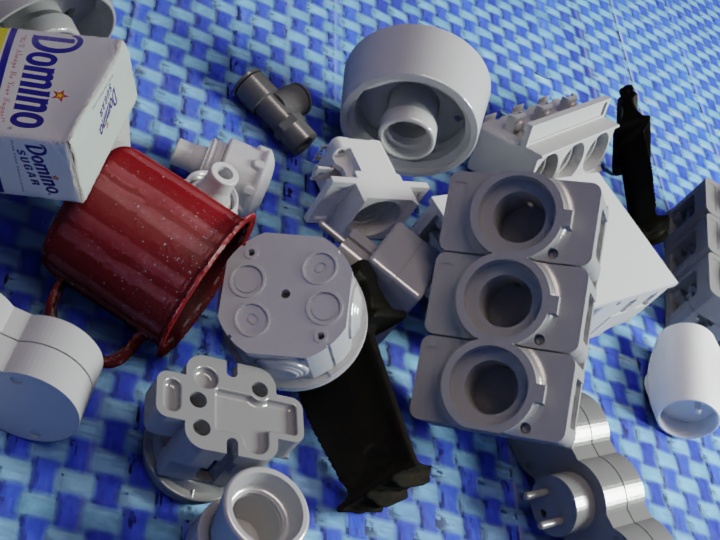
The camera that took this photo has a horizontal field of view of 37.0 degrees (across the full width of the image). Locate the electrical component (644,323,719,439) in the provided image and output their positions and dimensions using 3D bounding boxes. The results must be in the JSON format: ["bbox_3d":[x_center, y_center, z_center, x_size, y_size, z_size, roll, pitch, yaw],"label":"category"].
[{"bbox_3d":[0.255,0.089,0.791,0.079,0.044,0.077,29,42,-12],"label":"electrical component"}]

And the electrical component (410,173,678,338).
[{"bbox_3d":[0.126,-0.002,0.765,0.186,0.060,0.105,-11,62,-41],"label":"electrical component"}]

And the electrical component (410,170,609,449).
[{"bbox_3d":[0.090,0.022,0.636,0.062,0.089,0.150,36,63,-68],"label":"electrical component"}]

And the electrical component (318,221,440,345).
[{"bbox_3d":[0.000,0.000,0.668,0.077,0.065,0.047,39,41,-1],"label":"electrical component"}]

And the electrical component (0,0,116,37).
[{"bbox_3d":[-0.198,-0.154,0.638,0.099,0.099,0.064,-18,72,-44],"label":"electrical component"}]

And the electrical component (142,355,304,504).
[{"bbox_3d":[-0.076,0.083,0.546,0.078,0.057,0.058,16,47,-25],"label":"electrical component"}]

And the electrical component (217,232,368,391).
[{"bbox_3d":[-0.037,0.021,0.577,0.080,0.051,0.080,-1,69,3],"label":"electrical component"}]

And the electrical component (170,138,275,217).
[{"bbox_3d":[-0.088,-0.063,0.677,0.062,0.048,0.048,22,44,-10],"label":"electrical component"}]

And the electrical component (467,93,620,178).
[{"bbox_3d":[0.145,-0.098,0.860,0.063,0.078,0.121,34,36,27],"label":"electrical component"}]

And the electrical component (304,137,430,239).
[{"bbox_3d":[0.001,-0.056,0.736,0.081,0.042,0.063,1,52,-36],"label":"electrical component"}]

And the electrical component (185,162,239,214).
[{"bbox_3d":[-0.092,-0.038,0.637,0.043,0.062,0.043,20,45,-21],"label":"electrical component"}]

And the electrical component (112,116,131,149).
[{"bbox_3d":[-0.152,-0.069,0.638,0.044,0.044,0.065,-1,60,-37],"label":"electrical component"}]

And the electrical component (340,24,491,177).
[{"bbox_3d":[0.037,-0.113,0.766,0.108,0.108,0.060,25,49,-16],"label":"electrical component"}]

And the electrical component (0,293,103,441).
[{"bbox_3d":[-0.195,0.045,0.497,0.138,0.052,0.073,27,43,-15],"label":"electrical component"}]

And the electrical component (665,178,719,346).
[{"bbox_3d":[0.309,0.002,0.894,0.089,0.061,0.150,30,42,-11],"label":"electrical component"}]

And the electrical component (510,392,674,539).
[{"bbox_3d":[0.129,0.139,0.650,0.074,0.052,0.138,-2,56,-38],"label":"electrical component"}]

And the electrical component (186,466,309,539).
[{"bbox_3d":[-0.056,0.128,0.523,0.045,0.055,0.045,20,45,-21],"label":"electrical component"}]
